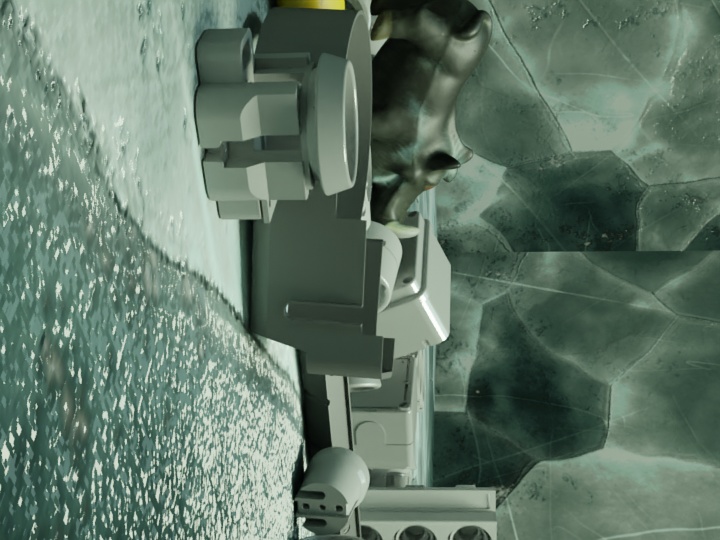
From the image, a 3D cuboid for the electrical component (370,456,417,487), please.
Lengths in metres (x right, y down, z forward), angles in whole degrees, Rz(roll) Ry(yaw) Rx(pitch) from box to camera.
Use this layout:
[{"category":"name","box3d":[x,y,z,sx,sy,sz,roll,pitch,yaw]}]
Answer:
[{"category":"electrical component","box3d":[0.019,0.184,0.913,0.078,0.058,0.057,51,42,-76]}]

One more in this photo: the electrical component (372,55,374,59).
[{"category":"electrical component","box3d":[0.007,-0.119,0.859,0.100,0.048,0.099,-35,125,-83]}]

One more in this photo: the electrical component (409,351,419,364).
[{"category":"electrical component","box3d":[0.022,0.061,0.905,0.048,0.066,0.055,49,-19,54]}]

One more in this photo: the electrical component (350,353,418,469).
[{"category":"electrical component","box3d":[0.012,0.107,0.834,0.096,0.062,0.061,-79,167,-63]}]

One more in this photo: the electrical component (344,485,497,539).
[{"category":"electrical component","box3d":[0.043,0.200,0.830,0.063,0.121,0.078,-76,165,-77]}]

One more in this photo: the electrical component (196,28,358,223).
[{"category":"electrical component","box3d":[-0.031,-0.059,0.440,0.058,0.057,0.078,-81,169,-58]}]

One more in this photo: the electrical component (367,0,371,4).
[{"category":"electrical component","box3d":[0.011,-0.217,0.844,0.035,0.061,0.035,0,90,-84]}]

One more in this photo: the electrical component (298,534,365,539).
[{"category":"electrical component","box3d":[-0.018,0.197,0.613,0.079,0.044,0.077,16,74,-84]}]

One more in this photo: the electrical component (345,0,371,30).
[{"category":"electrical component","box3d":[-0.015,-0.161,0.693,0.065,0.044,0.044,-86,174,-77]}]

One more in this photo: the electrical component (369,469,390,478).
[{"category":"electrical component","box3d":[0.007,0.134,0.883,0.040,0.040,0.078,83,8,-48]}]

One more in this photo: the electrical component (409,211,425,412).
[{"category":"electrical component","box3d":[0.028,0.048,1.000,0.105,0.060,0.186,67,24,-75]}]

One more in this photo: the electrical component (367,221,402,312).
[{"category":"electrical component","box3d":[0.000,0.000,0.764,0.047,0.055,0.055,-79,167,-47]}]

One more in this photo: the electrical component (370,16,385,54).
[{"category":"electrical component","box3d":[0.006,-0.192,0.898,0.078,0.040,0.040,74,17,-69]}]

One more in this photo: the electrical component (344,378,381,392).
[{"category":"electrical component","box3d":[-0.010,0.049,0.731,0.044,0.044,0.065,60,25,-78]}]

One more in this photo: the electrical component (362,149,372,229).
[{"category":"electrical component","box3d":[-0.018,-0.049,0.629,0.079,0.044,0.077,-82,170,-54]}]

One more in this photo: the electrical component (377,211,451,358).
[{"category":"electrical component","box3d":[0.025,0.013,0.846,0.057,0.078,0.113,59,21,-28]}]

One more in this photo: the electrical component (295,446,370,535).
[{"category":"electrical component","box3d":[-0.018,0.134,0.653,0.046,0.040,0.040,-52,141,-71]}]
